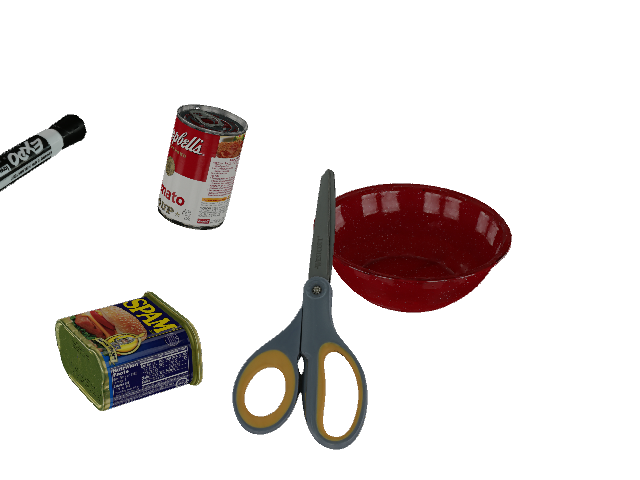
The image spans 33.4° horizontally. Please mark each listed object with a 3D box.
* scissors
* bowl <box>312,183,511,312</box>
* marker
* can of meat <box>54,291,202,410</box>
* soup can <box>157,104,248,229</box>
[{"bbox_3d":[-0.020,0.046,0.714,0.096,0.202,0.016,-13,-29,2],"label":"scissors"},{"bbox_3d":[0.073,0.012,0.883,0.162,0.055,0.162,1,30,-1],"label":"bowl"},{"bbox_3d":[-0.182,-0.049,0.650,0.020,0.020,0.121,0,26,27],"label":"marker"},{"bbox_3d":[-0.156,0.088,0.859,0.083,0.057,0.102,-15,26,-31],"label":"can of meat"},{"bbox_3d":[-0.113,-0.070,1.016,0.068,0.102,0.068,13,24,-6],"label":"soup can"}]
